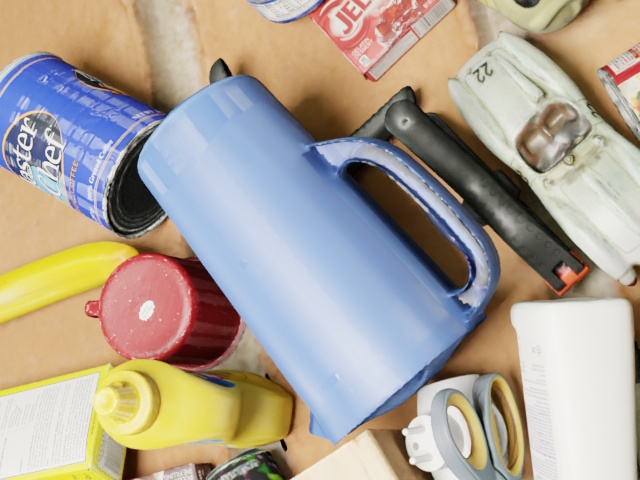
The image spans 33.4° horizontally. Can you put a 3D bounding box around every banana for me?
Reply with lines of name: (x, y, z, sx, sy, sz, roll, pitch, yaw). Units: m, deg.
banana: (-0.226, 0.039, 0.865, 0.198, 0.069, 0.037, -22, 110, 13)

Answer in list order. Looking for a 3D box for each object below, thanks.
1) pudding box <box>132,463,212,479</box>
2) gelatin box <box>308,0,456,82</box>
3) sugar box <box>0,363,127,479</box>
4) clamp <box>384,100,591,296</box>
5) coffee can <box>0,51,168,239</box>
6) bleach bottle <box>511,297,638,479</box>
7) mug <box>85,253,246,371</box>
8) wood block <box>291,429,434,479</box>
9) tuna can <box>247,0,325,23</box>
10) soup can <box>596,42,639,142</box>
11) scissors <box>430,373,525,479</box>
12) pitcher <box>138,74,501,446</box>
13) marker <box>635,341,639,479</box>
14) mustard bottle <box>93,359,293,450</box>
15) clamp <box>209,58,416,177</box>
pudding box: (-0.127, 0.225, 0.805, 0.114, 0.039, 0.090, -20, 74, 17)
gelatin box: (0.046, -0.176, 0.812, 0.089, 0.030, 0.073, -43, 68, 10)
sugar box: (-0.235, 0.163, 0.840, 0.176, 0.048, 0.093, -16, 46, 21)
clamp: (0.109, -0.033, 0.718, 0.171, 0.120, 0.039, 46, 108, 18)
coffee can: (-0.185, -0.076, 0.847, 0.140, 0.102, 0.103, 29, 92, 23)
bleach bottle: (0.167, 0.163, 0.678, 0.068, 0.102, 0.251, -3, 88, -1)
mug: (-0.125, 0.053, 0.813, 0.117, 0.081, 0.093, 2, 83, 21)
wood block: (0.063, 0.236, 0.701, 0.090, 0.090, 0.206, -36, 70, 12)
tuna can: (-0.023, -0.211, 0.827, 0.086, 0.033, 0.086, -21, 52, 29)
soup can: (0.244, -0.112, 0.702, 0.102, 0.068, 0.068, -32, 71, 13)
scissors: (0.108, 0.177, 0.670, 0.016, 0.096, 0.202, -26, 55, 40)
pitcher: (-0.005, 0.001, 0.720, 0.149, 0.145, 0.243, -37, 80, -17)
marker: (0.213, 0.127, 0.699, 0.020, 0.020, 0.121, -11, 77, 20)
mustard bottle: (-0.096, 0.114, 0.730, 0.096, 0.191, 0.058, 6, 83, 22)
clamp: (-0.033, -0.036, 0.812, 0.165, 0.036, 0.210, 18, 90, 17)
